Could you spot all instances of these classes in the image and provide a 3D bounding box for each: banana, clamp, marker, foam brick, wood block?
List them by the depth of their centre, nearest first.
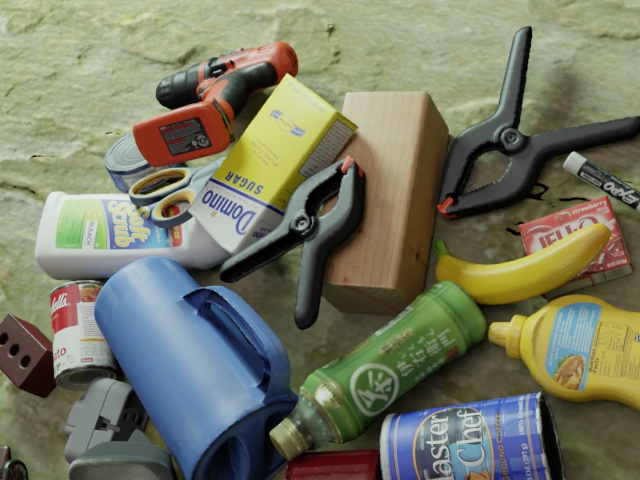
[{"bbox_3d":[0.177,0.025,0.993,0.198,0.037,0.069,-5,79,43],"label":"banana"},{"bbox_3d":[0.285,-0.044,1.002,0.121,0.020,0.020,35,85,17],"label":"marker"},{"bbox_3d":[-0.007,0.001,1.003,0.120,0.039,0.171,40,89,31],"label":"clamp"},{"bbox_3d":[0.203,-0.094,1.061,0.165,0.036,0.210,39,89,25],"label":"clamp"},{"bbox_3d":[0.063,-0.037,1.066,0.090,0.090,0.206,3,70,24],"label":"wood block"},{"bbox_3d":[-0.324,0.129,1.182,0.078,0.051,0.053,35,85,30],"label":"foam brick"}]

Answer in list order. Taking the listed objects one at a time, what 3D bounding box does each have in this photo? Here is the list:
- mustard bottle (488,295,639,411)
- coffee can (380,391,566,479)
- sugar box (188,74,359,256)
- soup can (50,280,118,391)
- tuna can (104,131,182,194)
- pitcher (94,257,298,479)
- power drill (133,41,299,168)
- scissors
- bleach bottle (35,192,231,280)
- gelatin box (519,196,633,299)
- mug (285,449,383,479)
[{"bbox_3d":[0.244,0.099,0.950,0.192,0.058,0.096,9,77,25],"label":"mustard bottle"},{"bbox_3d":[0.135,0.193,0.932,0.140,0.102,0.103,-12,65,18],"label":"coffee can"},{"bbox_3d":[-0.050,-0.070,1.069,0.176,0.048,0.093,-52,49,5],"label":"sugar box"},{"bbox_3d":[-0.255,0.104,1.153,0.068,0.068,0.102,-18,63,15],"label":"soup can"},{"bbox_3d":[-0.201,-0.092,1.214,0.086,0.033,0.086,-15,38,12],"label":"tuna can"},{"bbox_3d":[-0.121,0.120,1.054,0.149,0.145,0.243,-37,56,-7],"label":"pitcher"},{"bbox_3d":[-0.130,-0.150,1.164,0.185,0.057,0.187,-13,28,27],"label":"power drill"},{"bbox_3d":[-0.108,-0.066,1.154,0.201,0.016,0.096,-17,44,-2],"label":"scissors"},{"bbox_3d":[-0.185,-0.011,1.177,0.251,0.068,0.102,-4,60,18],"label":"bleach bottle"},{"bbox_3d":[0.240,0.008,1.007,0.089,0.030,0.073,-19,63,15],"label":"gelatin box"},{"bbox_3d":[0.016,0.229,0.962,0.081,0.117,0.093,-6,67,15],"label":"mug"}]
